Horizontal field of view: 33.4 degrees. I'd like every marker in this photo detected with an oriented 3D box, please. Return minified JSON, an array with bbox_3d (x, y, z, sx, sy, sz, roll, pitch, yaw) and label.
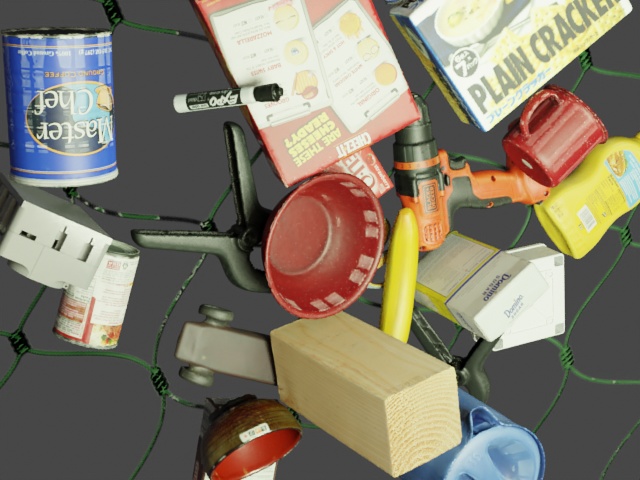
[{"bbox_3d":[-0.091,-0.141,1.059,0.020,0.121,0.020,10,79,-63],"label":"marker"}]

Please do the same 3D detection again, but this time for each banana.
[{"bbox_3d":[0.090,0.061,1.215,0.037,0.069,0.198,7,93,1],"label":"banana"}]

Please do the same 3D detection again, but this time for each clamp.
[{"bbox_3d":[0.158,0.152,1.297,0.039,0.120,0.171,-45,144,-57],"label":"clamp"},{"bbox_3d":[-0.080,-0.016,1.159,0.209,0.036,0.164,36,87,-30],"label":"clamp"}]

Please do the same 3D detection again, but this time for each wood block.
[{"bbox_3d":[0.044,0.152,1.112,0.090,0.206,0.091,-21,115,-29],"label":"wood block"}]

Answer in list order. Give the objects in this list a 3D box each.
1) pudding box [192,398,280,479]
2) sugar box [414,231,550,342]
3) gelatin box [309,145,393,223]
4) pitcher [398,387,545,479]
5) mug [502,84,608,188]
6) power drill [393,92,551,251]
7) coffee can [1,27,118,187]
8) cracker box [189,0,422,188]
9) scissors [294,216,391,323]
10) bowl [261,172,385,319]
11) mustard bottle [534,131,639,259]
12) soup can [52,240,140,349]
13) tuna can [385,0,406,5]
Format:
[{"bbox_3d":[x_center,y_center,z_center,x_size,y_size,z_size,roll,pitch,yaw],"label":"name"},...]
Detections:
[{"bbox_3d":[-0.093,0.239,1.224,0.089,0.039,0.113,5,104,-24],"label":"pudding box"},{"bbox_3d":[0.171,0.049,1.209,0.093,0.176,0.048,-42,116,-8],"label":"sugar box"},{"bbox_3d":[0.029,-0.075,1.194,0.073,0.030,0.089,-38,116,-10],"label":"gelatin box"},{"bbox_3d":[0.128,0.228,1.199,0.144,0.243,0.149,29,92,-33],"label":"pitcher"},{"bbox_3d":[0.253,-0.119,1.181,0.081,0.093,0.117,-46,140,-5],"label":"mug"},{"bbox_3d":[0.173,-0.093,1.240,0.187,0.057,0.184,-13,109,-18],"label":"power drill"},{"bbox_3d":[-0.247,-0.129,1.018,0.102,0.103,0.140,-6,106,-22],"label":"coffee can"},{"bbox_3d":[-0.015,-0.188,1.103,0.164,0.072,0.213,-28,109,-5],"label":"cracker box"},{"bbox_3d":[0.023,0.038,1.209,0.201,0.016,0.096,-23,110,-31],"label":"scissors"},{"bbox_3d":[-0.008,0.001,1.148,0.161,0.055,0.162,-13,111,-36],"label":"bowl"},{"bbox_3d":[0.358,-0.072,1.323,0.191,0.058,0.096,-42,116,-8],"label":"mustard bottle"},{"bbox_3d":[-0.229,0.053,1.096,0.068,0.069,0.102,12,99,-26],"label":"soup can"},{"bbox_3d":[0.096,-0.290,1.133,0.086,0.086,0.033,-42,115,-8],"label":"tuna can"}]
